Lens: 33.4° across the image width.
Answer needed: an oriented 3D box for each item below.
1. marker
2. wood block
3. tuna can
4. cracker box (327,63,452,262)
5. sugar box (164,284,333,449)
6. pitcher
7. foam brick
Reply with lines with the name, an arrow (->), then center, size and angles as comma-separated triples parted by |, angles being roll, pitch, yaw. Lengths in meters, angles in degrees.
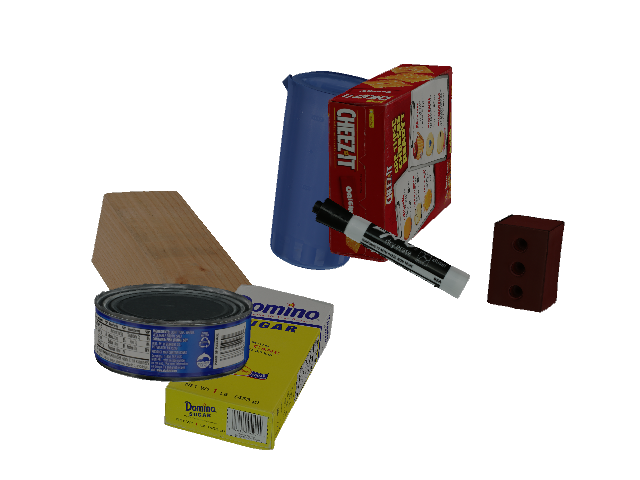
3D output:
marker -> 0.048, 0.004, 0.754 | 0.121, 0.020, 0.020 | 29, 5, 9
wood block -> -0.150, 0.040, 1.089 | 0.090, 0.091, 0.206 | -4, 34, -34
tuna can -> -0.080, 0.049, 0.583 | 0.086, 0.034, 0.086 | 4, 10, -1
cracker box -> 0.077, -0.090, 1.140 | 0.072, 0.164, 0.213 | 7, 21, 24
sugar box -> -0.056, 0.102, 0.911 | 0.093, 0.048, 0.176 | 12, 32, 11
pitcher -> 0.014, -0.087, 1.364 | 0.144, 0.243, 0.149 | 5, 21, -15
foam brick -> 0.186, 0.020, 0.968 | 0.053, 0.078, 0.051 | 9, 16, 26
